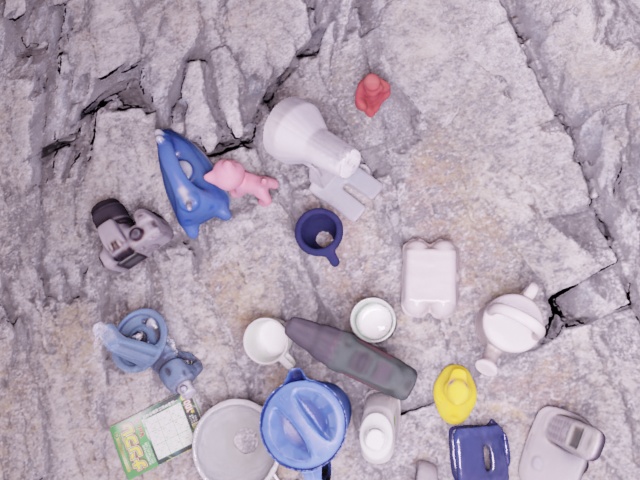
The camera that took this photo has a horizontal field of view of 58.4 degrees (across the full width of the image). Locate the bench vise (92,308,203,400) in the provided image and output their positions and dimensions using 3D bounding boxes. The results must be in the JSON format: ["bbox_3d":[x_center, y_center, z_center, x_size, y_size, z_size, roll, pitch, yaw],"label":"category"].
[{"bbox_3d":[-0.305,0.197,1.038,0.207,0.220,0.121,24,83,12],"label":"bench vise"}]

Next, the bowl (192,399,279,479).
[{"bbox_3d":[-0.144,0.376,1.053,0.167,0.075,0.167,-2,78,8],"label":"bowl"}]

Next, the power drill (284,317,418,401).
[{"bbox_3d":[0.056,0.202,0.991,0.229,0.208,0.076,24,83,12],"label":"power drill"}]

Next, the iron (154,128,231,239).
[{"bbox_3d":[-0.281,-0.140,1.144,0.118,0.141,0.258,-29,76,2],"label":"iron"}]

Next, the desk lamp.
[{"bbox_3d":[0.010,-0.152,1.069,0.203,0.214,0.118,36,85,14],"label":"desk lamp"}]

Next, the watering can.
[{"bbox_3d":[0.323,0.150,0.972,0.100,0.194,0.173,9,80,10],"label":"watering can"}]

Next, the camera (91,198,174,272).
[{"bbox_3d":[-0.397,-0.026,1.158,0.143,0.101,0.136,-34,76,0],"label":"camera"}]

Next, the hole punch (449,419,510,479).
[{"bbox_3d":[0.276,0.371,0.986,0.101,0.091,0.109,-6,78,7],"label":"hole punch"}]

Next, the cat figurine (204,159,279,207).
[{"bbox_3d":[-0.157,-0.122,1.135,0.127,0.118,0.067,14,81,11],"label":"cat figurine"}]

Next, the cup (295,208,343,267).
[{"bbox_3d":[0.010,0.004,1.097,0.091,0.095,0.117,-29,76,1],"label":"cup"}]

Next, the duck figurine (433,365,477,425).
[{"bbox_3d":[0.241,0.274,1.013,0.077,0.086,0.104,7,79,10],"label":"duck figurine"}]

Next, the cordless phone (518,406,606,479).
[{"bbox_3d":[0.395,0.352,0.924,0.094,0.185,0.148,19,82,12],"label":"cordless phone"}]

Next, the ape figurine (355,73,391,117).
[{"bbox_3d":[0.104,-0.301,1.149,0.077,0.092,0.076,-15,77,5],"label":"ape figurine"}]

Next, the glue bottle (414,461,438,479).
[{"bbox_3d":[0.175,0.419,0.948,0.037,0.173,0.078,8,80,10],"label":"glue bottle"}]

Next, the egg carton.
[{"bbox_3d":[0.206,0.072,1.069,0.107,0.069,0.150,0,78,8],"label":"egg carton"}]
